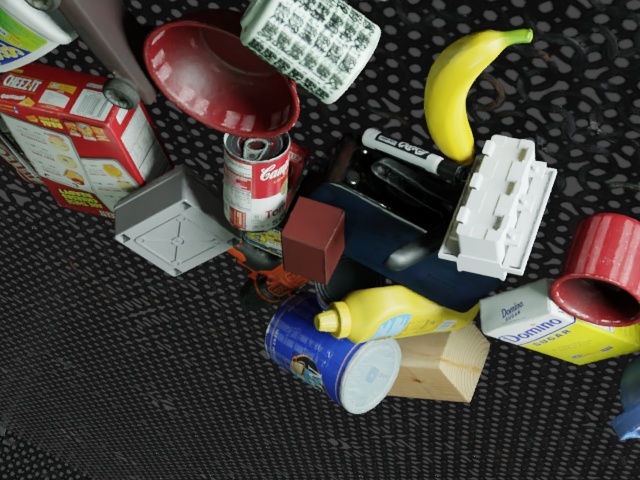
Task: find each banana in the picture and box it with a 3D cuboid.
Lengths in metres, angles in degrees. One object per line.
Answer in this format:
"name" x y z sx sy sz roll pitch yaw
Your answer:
"banana" 0.126 -0.126 0.948 0.069 0.037 0.198 22 153 3

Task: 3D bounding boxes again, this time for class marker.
"marker" 0.092 -0.082 1.035 0.121 0.020 0.020 27 158 35

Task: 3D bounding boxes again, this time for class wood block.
"wood block" 0.102 0.146 1.393 0.207 0.090 0.090 -1 143 40

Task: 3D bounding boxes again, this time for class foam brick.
"foam brick" -0.007 0.001 1.106 0.051 0.053 0.078 20 151 12

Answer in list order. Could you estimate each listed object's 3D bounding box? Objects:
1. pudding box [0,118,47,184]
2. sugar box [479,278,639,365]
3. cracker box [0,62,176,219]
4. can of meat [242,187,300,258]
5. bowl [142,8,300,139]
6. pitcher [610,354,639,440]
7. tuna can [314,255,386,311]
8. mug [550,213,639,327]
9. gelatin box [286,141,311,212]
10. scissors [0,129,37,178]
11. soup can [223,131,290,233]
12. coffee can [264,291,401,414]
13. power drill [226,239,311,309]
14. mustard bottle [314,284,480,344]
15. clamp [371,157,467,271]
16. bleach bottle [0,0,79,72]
"pudding box" -0.377 -0.116 1.361 0.090 0.039 0.113 2 146 36
"sugar box" 0.262 0.091 1.148 0.175 0.048 0.094 16 152 -39
"cracker box" -0.265 -0.109 1.253 0.164 0.072 0.213 14 152 21
"can of meat" -0.040 -0.019 1.247 0.102 0.057 0.084 24 155 2
"bowl" -0.085 -0.169 1.019 0.162 0.055 0.162 19 152 10
"pitcher" 0.408 0.133 1.076 0.145 0.149 0.243 24 150 0
"tuna can" 0.036 0.055 1.287 0.086 0.086 0.034 18 153 12
"mug" 0.293 0.030 1.043 0.117 0.081 0.093 13 151 21
"gelatin box" -0.057 -0.076 1.170 0.073 0.030 0.089 25 140 1
"scissors" -0.398 -0.153 1.236 0.202 0.016 0.096 53 179 -5
"soup can" -0.067 -0.066 1.112 0.068 0.068 0.102 17 136 13
"coffee can" 0.015 0.137 1.320 0.140 0.102 0.102 28 160 38
"power drill" -0.110 0.018 1.370 0.187 0.057 0.185 30 148 -18
"mustard bottle" 0.083 0.083 1.221 0.191 0.058 0.096 -7 158 -24
"clamp" 0.128 -0.032 1.057 0.171 0.120 0.039 -5 161 -22
"bleach bottle" -0.332 -0.219 1.122 0.102 0.068 0.251 38 152 -23
